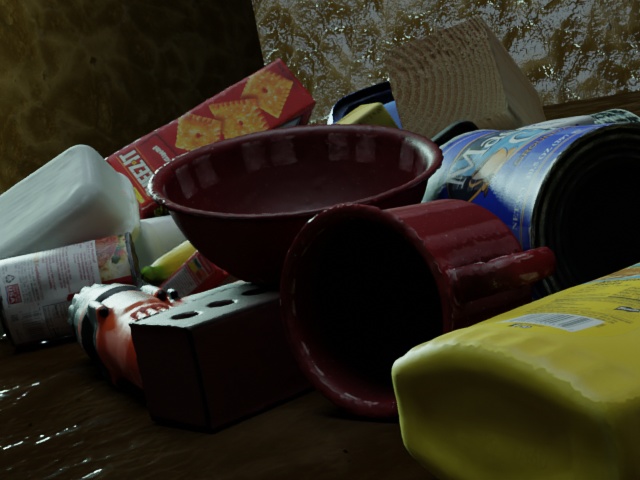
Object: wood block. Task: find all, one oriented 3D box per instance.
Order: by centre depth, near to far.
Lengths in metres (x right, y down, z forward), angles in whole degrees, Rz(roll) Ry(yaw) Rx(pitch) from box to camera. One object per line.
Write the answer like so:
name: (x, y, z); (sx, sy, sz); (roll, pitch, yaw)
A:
wood block: (0.142, -0.113, 0.963); (0.091, 0.090, 0.205); (-19, -17, 20)

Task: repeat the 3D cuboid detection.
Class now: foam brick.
foam brick: (-0.043, 0.055, 0.522); (0.078, 0.051, 0.053); (-18, 10, -41)

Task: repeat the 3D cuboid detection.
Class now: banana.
banana: (-0.065, -0.006, 0.851); (0.197, 0.037, 0.070); (-36, 4, -29)

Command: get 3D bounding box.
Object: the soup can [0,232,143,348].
soup can: (-0.185, 0.038, 0.799); (0.102, 0.068, 0.068); (-12, 8, -7)

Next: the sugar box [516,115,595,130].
sugar box: (0.130, -0.025, 0.709); (0.175, 0.093, 0.048); (-18, 12, -42)

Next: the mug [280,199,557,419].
mug: (0.051, 0.022, 0.475); (0.117, 0.093, 0.081); (-22, -6, 41)

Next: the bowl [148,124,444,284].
bowl: (-0.011, -0.017, 0.591); (0.162, 0.055, 0.162); (-6, 21, 2)

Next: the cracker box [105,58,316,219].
cracker box: (-0.119, -0.076, 1.091); (0.213, 0.072, 0.164); (-33, -12, -23)

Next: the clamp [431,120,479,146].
clamp: (0.025, -0.015, 0.814); (0.210, 0.036, 0.164); (-20, 24, 50)

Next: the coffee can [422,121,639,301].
coffee can: (0.121, -0.009, 0.565); (0.102, 0.103, 0.140); (-13, 8, -18)

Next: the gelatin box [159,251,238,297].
gelatin box: (-0.071, 0.023, 0.775); (0.073, 0.030, 0.089); (-40, -10, 34)

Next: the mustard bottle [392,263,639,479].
mustard bottle: (0.125, 0.037, 0.382); (0.191, 0.058, 0.096); (-17, 10, -36)

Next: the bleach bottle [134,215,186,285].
bleach bottle: (-0.119, 0.001, 1.002); (0.103, 0.068, 0.250); (-10, 5, 30)

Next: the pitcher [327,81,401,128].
pitcher: (0.075, -0.090, 1.118); (0.242, 0.145, 0.149); (-20, 11, -36)

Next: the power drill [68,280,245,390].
power drill: (-0.053, 0.038, 0.654); (0.187, 0.057, 0.185); (-17, 13, -23)
